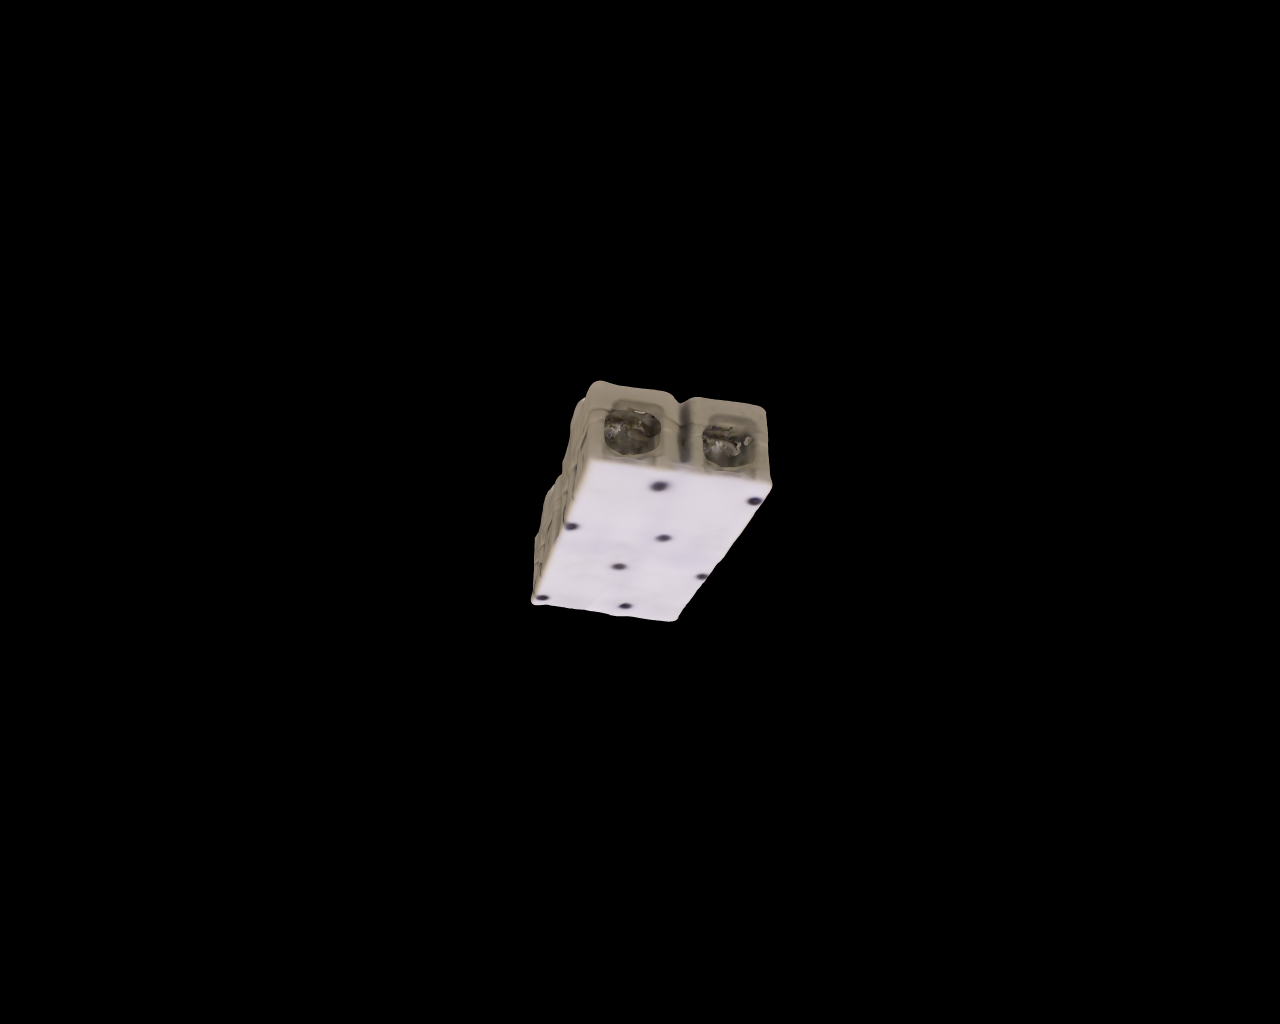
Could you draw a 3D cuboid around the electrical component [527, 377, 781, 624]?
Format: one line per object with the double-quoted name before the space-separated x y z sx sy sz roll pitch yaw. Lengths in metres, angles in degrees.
"electrical component" 0.001 -0.003 0.650 0.105 0.060 0.186 8 -31 -13
